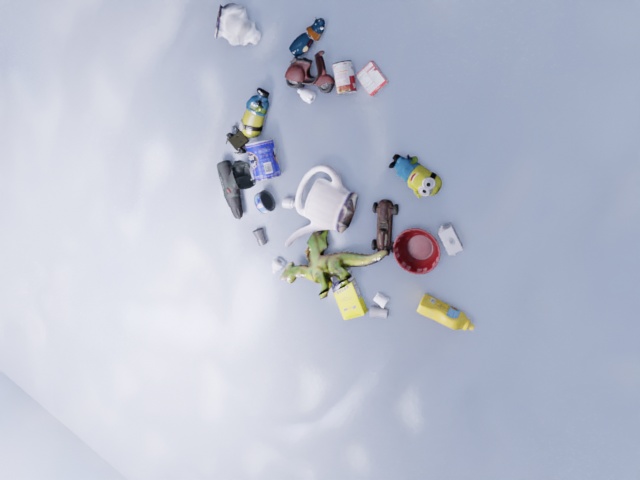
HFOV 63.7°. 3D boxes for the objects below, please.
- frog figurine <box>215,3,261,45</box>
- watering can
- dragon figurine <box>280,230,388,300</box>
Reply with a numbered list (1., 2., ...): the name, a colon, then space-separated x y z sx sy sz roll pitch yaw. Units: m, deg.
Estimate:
1. frog figurine: -0.284 -0.754 1.814 0.159 0.124 0.136 10 103 -16
2. watering can: 0.006 -0.092 1.834 0.225 0.105 0.342 25 112 16
3. dragon figurine: 0.030 0.061 1.849 0.407 0.121 0.247 -34 66 17
